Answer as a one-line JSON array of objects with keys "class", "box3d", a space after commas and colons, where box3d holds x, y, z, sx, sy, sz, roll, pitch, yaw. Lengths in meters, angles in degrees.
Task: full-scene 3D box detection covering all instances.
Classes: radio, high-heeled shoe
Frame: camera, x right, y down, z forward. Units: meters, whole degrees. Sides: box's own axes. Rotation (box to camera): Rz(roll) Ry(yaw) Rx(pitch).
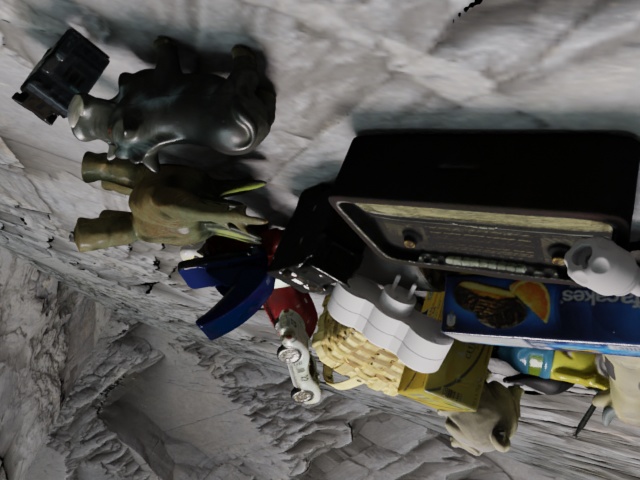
[{"class": "radio", "box3d": [0.136, -0.024, 0.455, 0.230, 0.073, 0.131, 8, 156, 34]}, {"class": "high-heeled shoe", "box3d": [0.296, 0.193, 0.898, 0.145, 0.086, 0.249, -2, -170, -25]}]

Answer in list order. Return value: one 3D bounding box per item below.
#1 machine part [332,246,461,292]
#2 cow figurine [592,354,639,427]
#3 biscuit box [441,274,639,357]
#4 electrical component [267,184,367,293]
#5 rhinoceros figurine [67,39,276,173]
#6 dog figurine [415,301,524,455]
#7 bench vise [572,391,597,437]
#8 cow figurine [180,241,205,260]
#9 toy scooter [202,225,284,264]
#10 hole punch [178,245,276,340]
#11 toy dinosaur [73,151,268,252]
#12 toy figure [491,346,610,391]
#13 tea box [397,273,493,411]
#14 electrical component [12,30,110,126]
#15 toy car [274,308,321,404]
[{"class": "machine part", "box3d": [0.076, 0.020, 0.630, 0.079, 0.079, 0.243, 37, 156, -34]}, {"class": "cow figurine", "box3d": [0.331, 0.123, 0.552, 0.086, 0.127, 0.194, 10, 154, 38]}, {"class": "biscuit box", "box3d": [0.216, 0.066, 0.488, 0.203, 0.063, 0.059, -3, 161, 36]}, {"class": "electrical component", "box3d": [-0.001, -0.002, 0.602, 0.058, 0.115, 0.134, 34, 156, -23]}, {"class": "rhinoceros figurine", "box3d": [-0.129, -0.109, 0.469, 0.191, 0.112, 0.073, 6, 158, 19]}, {"class": "dog figurine", "box3d": [0.166, 0.175, 0.712, 0.190, 0.121, 0.172, 48, 171, -19]}, {"class": "bench vise", "box3d": [0.491, 0.246, 0.708, 0.240, 0.129, 0.223, 36, 155, -13]}, {"class": "cow figurine", "box3d": [-0.154, 0.034, 0.935, 0.098, 0.068, 0.167, -2, 150, 39]}, {"class": "toy scooter", "box3d": [-0.120, 0.017, 0.784, 0.135, 0.075, 0.184, -6, 170, -31]}, {"class": "hole punch", "box3d": [-0.111, 0.069, 0.686, 0.116, 0.092, 0.142, -14, 160, -7]}, {"class": "toy dinosaur", "box3d": [-0.161, -0.040, 0.597, 0.199, 0.105, 0.472, 2, -172, -15]}, {"class": "toy figure", "box3d": [0.314, 0.146, 0.701, 0.180, 0.082, 0.089, 6, 167, 26]}, {"class": "tea box", "box3d": [0.159, 0.112, 0.642, 0.068, 0.169, 0.098, 22, 158, -4]}, {"class": "electrical component", "box3d": [-0.244, -0.160, 0.517, 0.119, 0.075, 0.047, -3, 147, 46]}, {"class": "toy car", "box3d": [-0.035, 0.196, 0.887, 0.056, 0.074, 0.201, -11, 131, 0]}]
